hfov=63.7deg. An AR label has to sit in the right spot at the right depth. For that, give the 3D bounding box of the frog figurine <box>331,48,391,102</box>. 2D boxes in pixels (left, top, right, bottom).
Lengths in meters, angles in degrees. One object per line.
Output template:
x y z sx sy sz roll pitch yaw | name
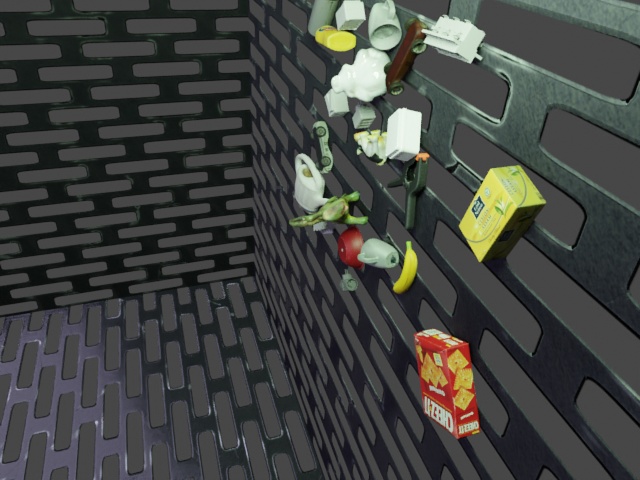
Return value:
0.113 -0.440 1.375 0.125 0.160 0.135 -130 36 -57 | frog figurine

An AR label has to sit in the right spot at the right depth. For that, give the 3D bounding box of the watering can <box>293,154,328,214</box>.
-0.024 -0.187 2.063 0.354 0.104 0.219 60 155 31 | watering can

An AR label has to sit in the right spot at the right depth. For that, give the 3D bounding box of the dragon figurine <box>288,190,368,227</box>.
0.005 -0.087 1.729 0.408 0.244 0.122 -8 92 64 | dragon figurine
